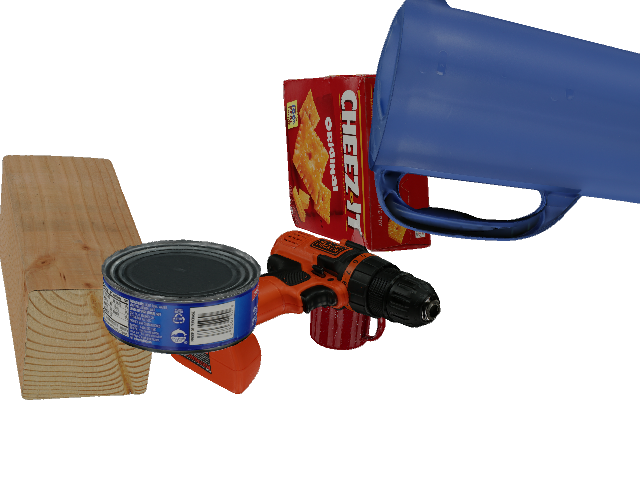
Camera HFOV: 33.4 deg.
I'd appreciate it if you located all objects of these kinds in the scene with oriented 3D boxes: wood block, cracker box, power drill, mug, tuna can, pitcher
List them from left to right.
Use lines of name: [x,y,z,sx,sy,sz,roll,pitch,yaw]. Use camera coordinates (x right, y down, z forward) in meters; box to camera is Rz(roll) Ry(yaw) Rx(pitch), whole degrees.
wood block: [-0.189,0.020,0.811,0.090,0.091,0.206,1,29,-22]
tuna can: [-0.076,0.030,0.583,0.086,0.034,0.086,3,20,-1]
power drill: [-0.020,0.058,0.881,0.187,0.057,0.185,-24,29,-37]
mug: [0.038,0.099,1.444,0.117,0.081,0.093,18,26,30]
cracker box: [0.030,-0.083,1.068,0.072,0.164,0.214,-7,10,-20]
pitcher: [0.158,-0.087,0.807,0.242,0.149,0.145,10,44,-3]
